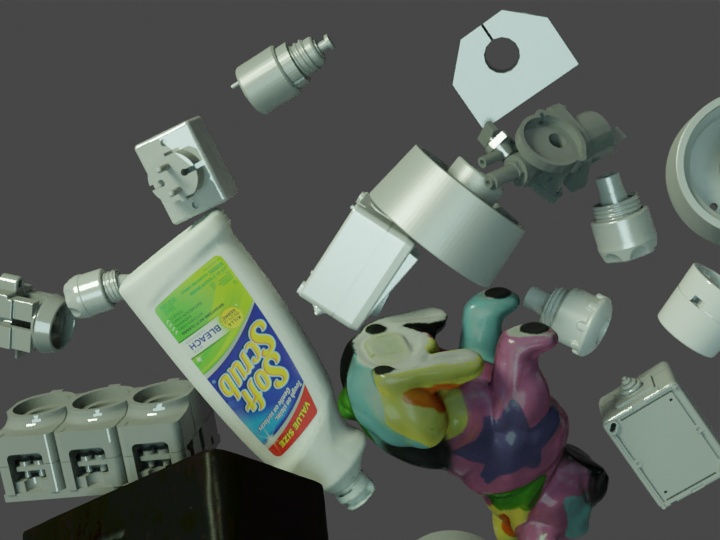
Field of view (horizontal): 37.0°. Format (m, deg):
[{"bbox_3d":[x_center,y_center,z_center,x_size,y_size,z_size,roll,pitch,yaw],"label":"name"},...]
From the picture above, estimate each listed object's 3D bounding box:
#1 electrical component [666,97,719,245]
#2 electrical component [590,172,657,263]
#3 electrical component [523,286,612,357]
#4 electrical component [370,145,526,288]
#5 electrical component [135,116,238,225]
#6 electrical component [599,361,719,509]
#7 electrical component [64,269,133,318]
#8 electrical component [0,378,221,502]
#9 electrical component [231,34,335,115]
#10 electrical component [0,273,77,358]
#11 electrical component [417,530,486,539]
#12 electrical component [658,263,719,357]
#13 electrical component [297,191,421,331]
[{"bbox_3d":[0.264,-0.070,0.729,0.108,0.060,0.108,-1,86,14],"label":"electrical component"},{"bbox_3d":[0.187,-0.039,0.773,0.043,0.043,0.062,-18,100,12],"label":"electrical component"},{"bbox_3d":[0.152,0.032,0.798,0.062,0.048,0.048,26,108,23],"label":"electrical component"},{"bbox_3d":[0.068,-0.044,0.758,0.108,0.108,0.060,37,100,-2],"label":"electrical component"},{"bbox_3d":[-0.133,-0.071,0.793,0.047,0.076,0.065,-24,100,13],"label":"electrical component"},{"bbox_3d":[0.222,0.115,0.798,0.062,0.061,0.096,-34,97,15],"label":"electrical component"},{"bbox_3d":[-0.199,0.015,0.847,0.061,0.035,0.035,-17,101,4],"label":"electrical component"},{"bbox_3d":[-0.198,0.130,0.847,0.150,0.089,0.061,-6,103,10],"label":"electrical component"},{"bbox_3d":[-0.054,-0.146,0.782,0.078,0.040,0.040,-30,98,14],"label":"electrical component"},{"bbox_3d":[-0.261,0.040,0.857,0.055,0.048,0.066,11,106,13],"label":"electrical component"},{"bbox_3d":[0.074,0.260,0.857,0.108,0.060,0.108,2,105,8],"label":"electrical component"},{"bbox_3d":[0.250,0.030,0.777,0.055,0.055,0.047,33,110,-1],"label":"electrical component"},{"bbox_3d":[0.000,0.000,0.800,0.061,0.061,0.096,33,106,-1],"label":"electrical component"}]
